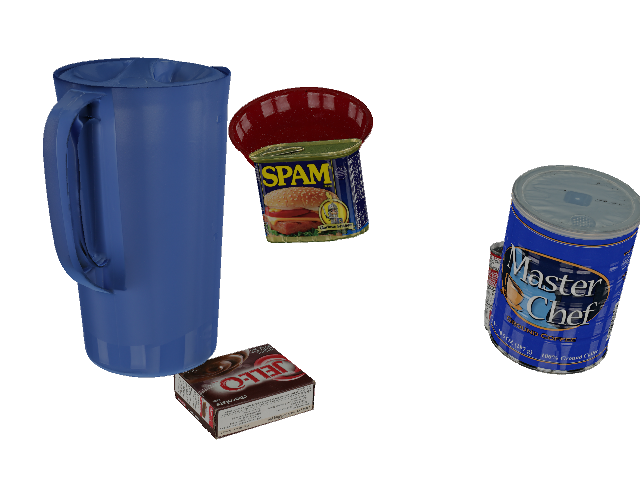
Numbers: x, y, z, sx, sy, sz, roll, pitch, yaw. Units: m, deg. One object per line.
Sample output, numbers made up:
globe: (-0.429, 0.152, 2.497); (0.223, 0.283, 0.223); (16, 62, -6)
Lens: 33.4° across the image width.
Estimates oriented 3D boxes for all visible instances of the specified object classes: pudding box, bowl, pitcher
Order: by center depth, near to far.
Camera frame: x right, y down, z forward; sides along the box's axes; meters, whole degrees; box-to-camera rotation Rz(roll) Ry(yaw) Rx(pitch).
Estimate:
pitcher: (-0.142, -0.017, 0.835); (0.149, 0.243, 0.145); (-5, 19, -18)
pudding box: (-0.075, 0.146, 1.046); (0.113, 0.039, 0.090); (-14, 26, -30)
bowl: (-0.021, -0.109, 1.199); (0.162, 0.055, 0.162); (-3, 38, 2)

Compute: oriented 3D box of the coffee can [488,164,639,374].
coffee can: (0.198, 0.024, 0.875); (0.103, 0.140, 0.103); (2, 34, -2)

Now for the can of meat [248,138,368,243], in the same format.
can of meat: (-0.009, -0.045, 0.982); (0.102, 0.084, 0.057); (-1, 17, 24)

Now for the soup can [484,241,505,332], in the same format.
soup can: (0.232, 0.059, 1.270); (0.068, 0.102, 0.068); (2, 15, -1)
